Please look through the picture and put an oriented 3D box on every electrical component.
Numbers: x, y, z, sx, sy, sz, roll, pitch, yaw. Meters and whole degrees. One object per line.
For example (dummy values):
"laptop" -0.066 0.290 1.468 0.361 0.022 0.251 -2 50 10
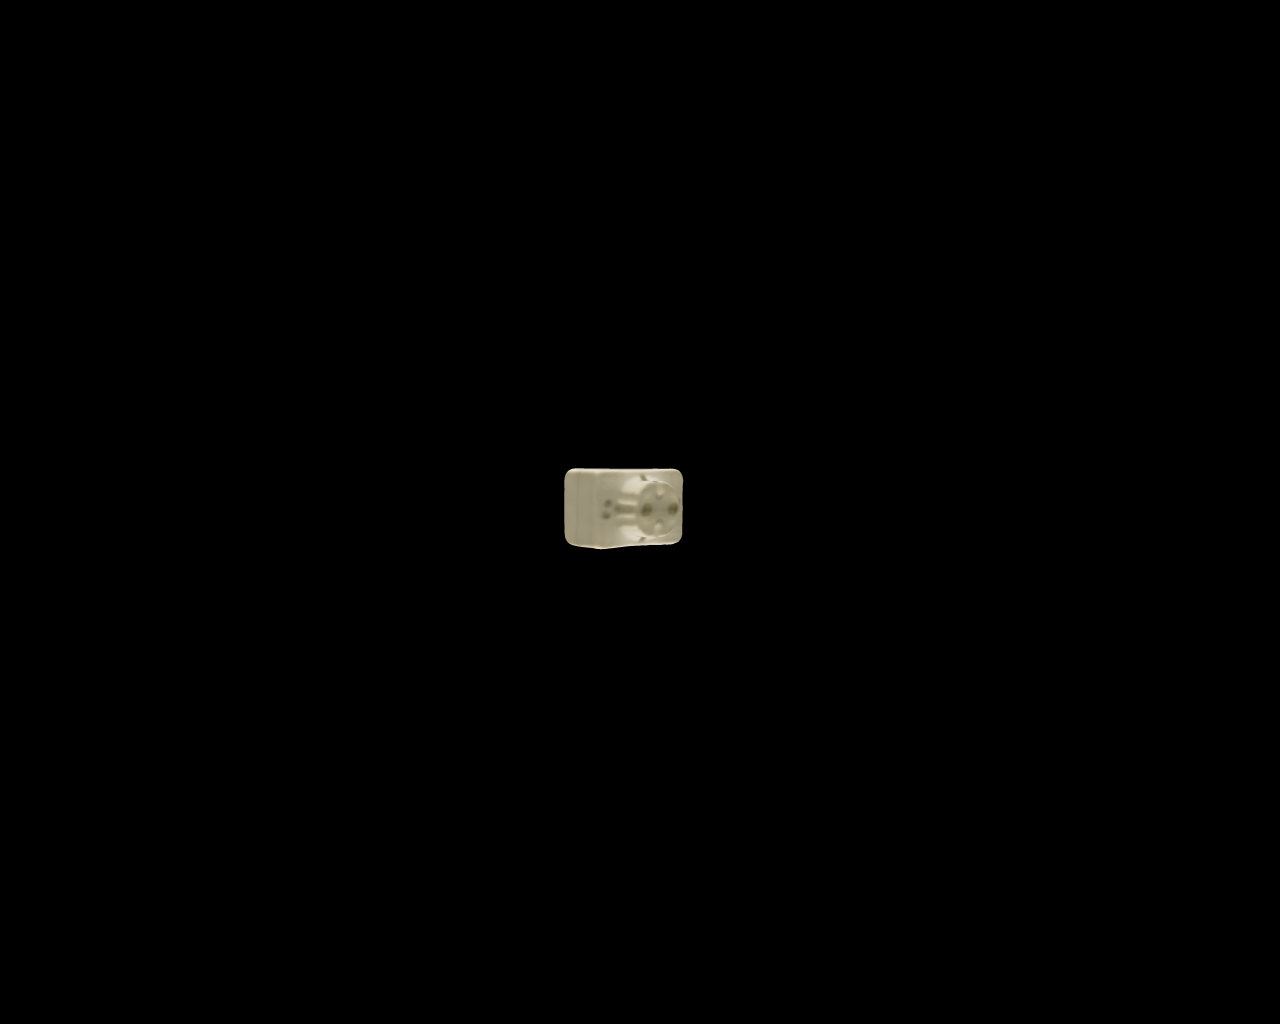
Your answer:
"electrical component" 0.001 -0.003 0.650 0.066 0.047 0.076 -1 3 -34
